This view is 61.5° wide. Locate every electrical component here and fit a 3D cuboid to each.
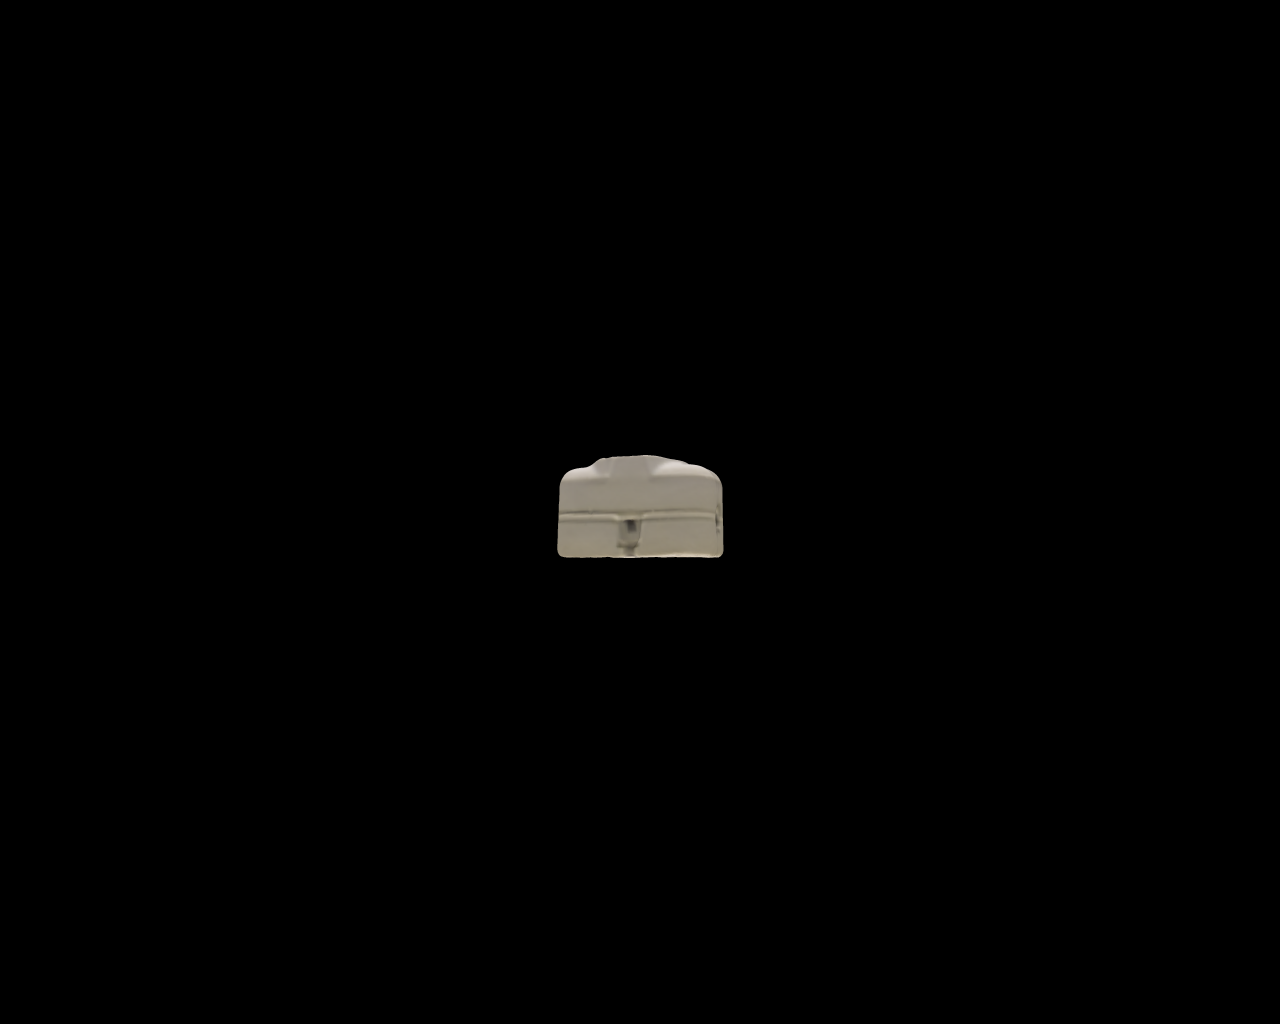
[{"bbox_3d":[0.001,-0.003,0.650,0.095,0.059,0.054,-1,-4,15],"label":"electrical component"}]
